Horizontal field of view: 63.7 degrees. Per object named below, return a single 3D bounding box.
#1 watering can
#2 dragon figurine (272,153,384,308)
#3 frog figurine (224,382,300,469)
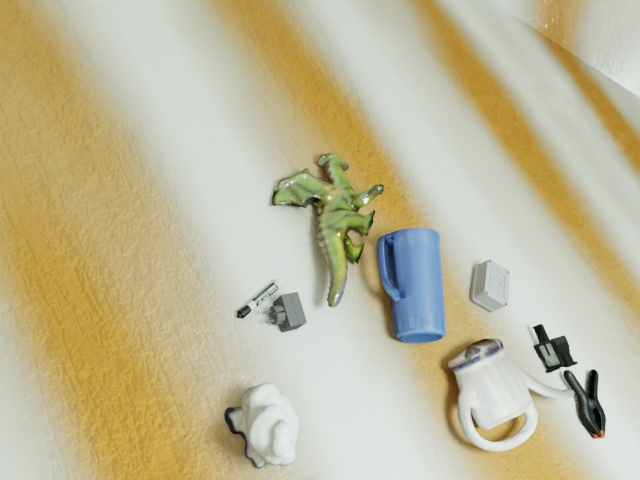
[{"bbox_3d":[0.424,0.327,1.163,0.350,0.102,0.227,-14,71,-33],"label":"watering can"},{"bbox_3d":[0.004,-0.059,1.174,0.243,0.119,0.420,23,51,5],"label":"dragon figurine"},{"bbox_3d":[-0.077,0.306,0.863,0.123,0.156,0.139,-4,66,-33],"label":"frog figurine"}]
